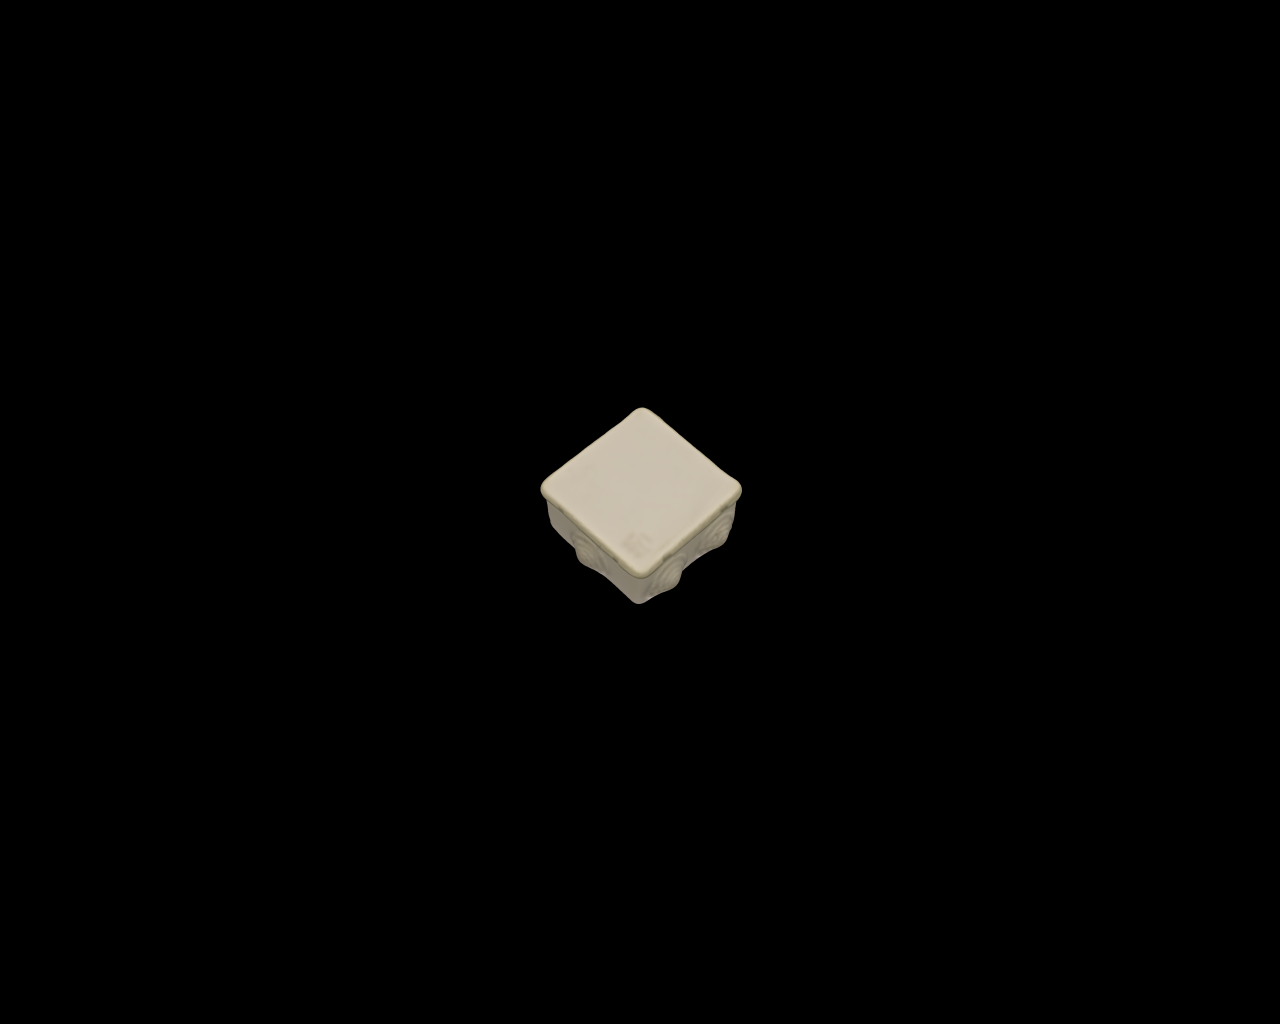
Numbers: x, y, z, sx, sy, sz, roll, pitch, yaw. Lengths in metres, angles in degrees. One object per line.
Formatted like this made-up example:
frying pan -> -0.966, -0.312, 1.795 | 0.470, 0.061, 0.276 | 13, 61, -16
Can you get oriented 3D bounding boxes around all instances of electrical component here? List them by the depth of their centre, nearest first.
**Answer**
electrical component -> 0.001, -0.003, 0.650 | 0.100, 0.100, 0.048 | -39, -24, -22
